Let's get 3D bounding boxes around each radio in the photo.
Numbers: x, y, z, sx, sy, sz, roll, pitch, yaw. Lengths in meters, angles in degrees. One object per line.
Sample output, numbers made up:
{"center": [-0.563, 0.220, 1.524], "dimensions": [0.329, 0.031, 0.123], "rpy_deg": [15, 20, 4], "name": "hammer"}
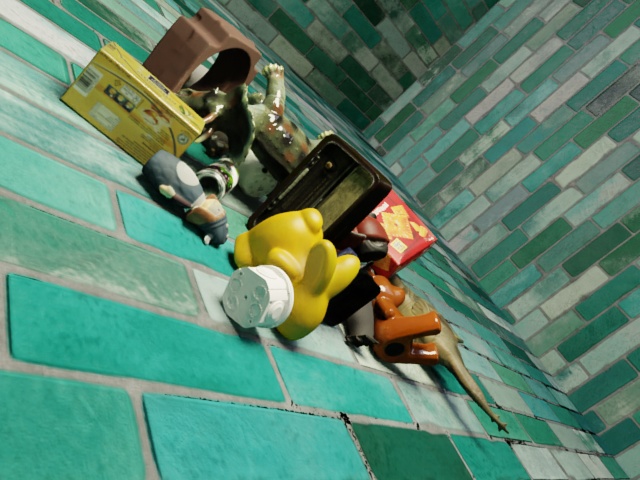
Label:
{"center": [-0.006, -0.056, 0.894], "dimensions": [0.131, 0.229, 0.073], "rpy_deg": [52, 14, 23], "name": "radio"}

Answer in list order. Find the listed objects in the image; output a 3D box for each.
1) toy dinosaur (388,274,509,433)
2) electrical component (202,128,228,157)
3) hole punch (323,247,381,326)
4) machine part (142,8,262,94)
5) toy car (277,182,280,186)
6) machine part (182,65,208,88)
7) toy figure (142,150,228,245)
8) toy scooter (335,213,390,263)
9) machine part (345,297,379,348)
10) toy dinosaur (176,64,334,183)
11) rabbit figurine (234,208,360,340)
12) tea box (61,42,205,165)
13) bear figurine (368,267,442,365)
{"center": [0.226, 0.192, 1.126], "dimensions": [0.198, 0.105, 0.472], "rpy_deg": [32, 22, -45], "name": "toy dinosaur"}
{"center": [-0.188, -0.198, 1.041], "dimensions": [0.078, 0.045, 0.102], "rpy_deg": [45, 40, 7], "name": "electrical component"}
{"center": [0.023, 0.065, 0.870], "dimensions": [0.092, 0.142, 0.115], "rpy_deg": [60, 6, 31], "name": "hole punch"}
{"center": [-0.218, -0.302, 0.973], "dimensions": [0.087, 0.201, 0.201], "rpy_deg": [48, 16, 10], "name": "machine part"}
{"center": [-0.113, -0.168, 1.140], "dimensions": [0.161, 0.109, 0.103], "rpy_deg": [26, -3, -17], "name": "toy car"}
{"center": [-0.253, -0.336, 1.191], "dimensions": [0.079, 0.079, 0.243], "rpy_deg": [56, 17, 27], "name": "machine part"}
{"center": [-0.181, -0.056, 0.755], "dimensions": [0.154, 0.058, 0.064], "rpy_deg": [46, 55, -12], "name": "toy figure"}
{"center": [0.050, -0.033, 1.005], "dimensions": [0.184, 0.075, 0.135], "rpy_deg": [9, 59, -34], "name": "toy scooter"}
{"center": [0.063, 0.126, 0.938], "dimensions": [0.139, 0.084, 0.039], "rpy_deg": [-100, 175, -47], "name": "machine part"}
{"center": [-0.063, -0.161, 0.962], "dimensions": [0.404, 0.131, 0.192], "rpy_deg": [37, 48, -36], "name": "toy dinosaur"}
{"center": [-0.025, 0.052, 0.760], "dimensions": [0.121, 0.162, 0.173], "rpy_deg": [31, 44, -49], "name": "rabbit figurine"}
{"center": [-0.262, -0.185, 0.770], "dimensions": [0.169, 0.098, 0.068], "rpy_deg": [42, 17, -24], "name": "tea box"}
{"center": [0.141, 0.136, 1.010], "dimensions": [0.196, 0.132, 0.120], "rpy_deg": [-95, 180, -56], "name": "bear figurine"}
